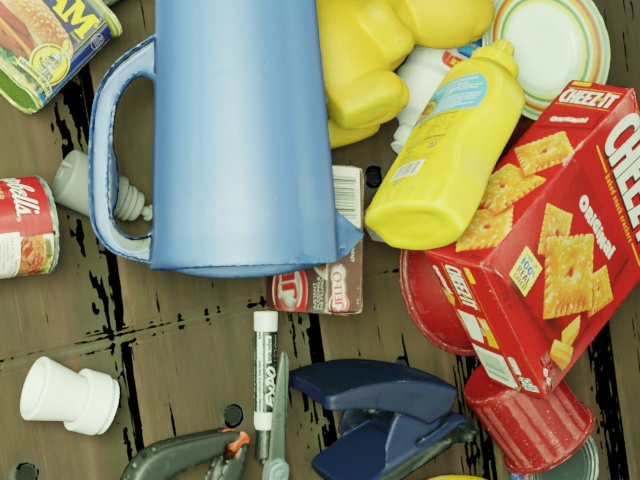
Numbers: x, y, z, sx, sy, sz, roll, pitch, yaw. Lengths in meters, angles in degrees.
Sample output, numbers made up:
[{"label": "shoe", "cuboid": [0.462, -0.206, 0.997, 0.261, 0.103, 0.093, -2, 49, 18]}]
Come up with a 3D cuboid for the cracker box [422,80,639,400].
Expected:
[{"label": "cracker box", "cuboid": [0.198, -0.001, 0.877, 0.213, 0.072, 0.164, -46, 128, -21]}]

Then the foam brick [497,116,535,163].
[{"label": "foam brick", "cuboid": [0.183, -0.078, 0.952, 0.051, 0.078, 0.053, 15, 83, -32]}]

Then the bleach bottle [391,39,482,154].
[{"label": "bleach bottle", "cuboid": [0.138, -0.173, 0.936, 0.102, 0.068, 0.250, 38, 73, -27]}]

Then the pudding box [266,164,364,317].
[{"label": "pudding box", "cuboid": [-0.005, 0.001, 0.826, 0.039, 0.090, 0.113, 4, 86, -33]}]

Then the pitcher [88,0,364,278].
[{"label": "pitcher", "cuboid": [-0.066, -0.095, 0.738, 0.149, 0.145, 0.243, 0, 86, -53]}]

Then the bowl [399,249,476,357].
[{"label": "bowl", "cuboid": [0.150, 0.024, 0.943, 0.161, 0.055, 0.162, 0, 89, -32]}]

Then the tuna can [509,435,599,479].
[{"label": "tuna can", "cuboid": [0.218, 0.211, 0.994, 0.086, 0.034, 0.086, 1, 89, -32]}]

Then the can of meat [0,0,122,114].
[{"label": "can of meat", "cuboid": [-0.202, -0.149, 0.727, 0.102, 0.058, 0.084, 47, 69, -21]}]

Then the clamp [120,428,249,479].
[{"label": "clamp", "cuboid": [-0.125, 0.223, 0.779, 0.209, 0.036, 0.164, -37, 108, -28]}]

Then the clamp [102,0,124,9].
[{"label": "clamp", "cuboid": [-0.126, -0.243, 0.776, 0.120, 0.039, 0.171, 11, 91, -10]}]

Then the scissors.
[{"label": "scissors", "cuboid": [-0.021, 0.190, 0.838, 0.096, 0.016, 0.202, 16, 92, -37]}]

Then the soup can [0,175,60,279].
[{"label": "soup can", "cuboid": [-0.231, -0.005, 0.699, 0.102, 0.069, 0.068, -8, 93, -31]}]

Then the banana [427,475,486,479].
[{"label": "banana", "cuboid": [0.159, 0.256, 0.954, 0.197, 0.037, 0.069, 44, 67, -24]}]

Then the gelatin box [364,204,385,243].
[{"label": "gelatin box", "cuboid": [0.085, -0.028, 0.882, 0.073, 0.089, 0.030, -50, 122, -22]}]

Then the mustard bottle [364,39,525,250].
[{"label": "mustard bottle", "cuboid": [0.109, -0.083, 0.827, 0.058, 0.096, 0.191, 39, 62, -21]}]

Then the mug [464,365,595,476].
[{"label": "mug", "cuboid": [0.185, 0.140, 0.950, 0.081, 0.093, 0.117, 53, 33, -14]}]

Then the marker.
[{"label": "marker", "cuboid": [-0.043, 0.117, 0.842, 0.020, 0.020, 0.121, 1, 88, -32]}]
